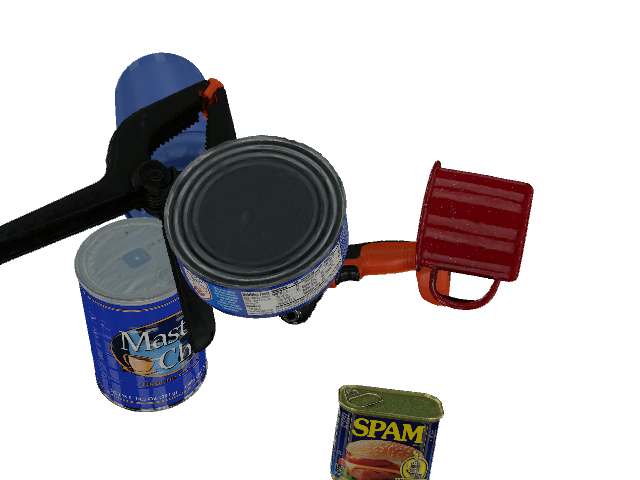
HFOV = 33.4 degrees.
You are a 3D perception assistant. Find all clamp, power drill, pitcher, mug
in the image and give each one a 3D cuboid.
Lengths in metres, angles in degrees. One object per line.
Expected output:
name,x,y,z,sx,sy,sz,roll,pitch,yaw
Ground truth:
clamp,-0.106,-0.027,0.733,0.164,0.209,0.036,28,-32,9
power drill,0.050,0.037,1.194,0.188,0.057,0.184,1,29,11
pitcher,-0.148,-0.105,1.149,0.145,0.149,0.243,-22,35,-1
mug,0.123,-0.001,0.863,0.081,0.117,0.093,11,-12,12

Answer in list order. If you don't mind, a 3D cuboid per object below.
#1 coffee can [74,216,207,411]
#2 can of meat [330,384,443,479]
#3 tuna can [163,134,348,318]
coffee can,-0.153,0.065,0.929,0.103,0.140,0.103,1,42,-1
can of meat,0.062,0.193,1.037,0.102,0.084,0.057,7,16,-2
tuna can,-0.029,-0.007,0.509,0.086,0.086,0.034,0,-32,6
